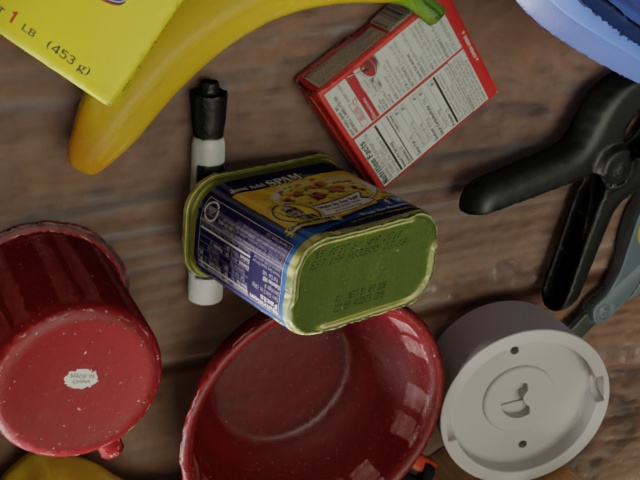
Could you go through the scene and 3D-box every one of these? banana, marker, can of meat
[{"bbox_3d":[-0.036,-0.099,0.500,0.197,0.037,0.069,-25,95,-8],"label":"banana"},{"bbox_3d":[-0.058,-0.023,0.547,0.020,0.020,0.121,-8,118,-24],"label":"marker"},{"bbox_3d":[-0.003,0.001,0.534,0.101,0.084,0.057,-15,121,-39],"label":"can of meat"}]

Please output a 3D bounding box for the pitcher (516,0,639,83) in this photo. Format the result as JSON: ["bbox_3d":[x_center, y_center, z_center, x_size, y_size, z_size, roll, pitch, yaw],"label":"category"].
[{"bbox_3d":[0.155,-0.153,0.522,0.242,0.145,0.149,22,101,-37],"label":"pitcher"}]

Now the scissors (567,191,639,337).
[{"bbox_3d":[0.185,0.027,0.702,0.201,0.016,0.096,-31,123,-11],"label":"scissors"}]

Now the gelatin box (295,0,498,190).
[{"bbox_3d":[0.041,-0.081,0.564,0.089,0.030,0.073,-40,126,-5],"label":"gelatin box"}]

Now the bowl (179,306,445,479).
[{"bbox_3d":[-0.011,0.091,0.608,0.161,0.055,0.162,-12,119,-22],"label":"bowl"}]

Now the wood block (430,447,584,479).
[{"bbox_3d":[0.148,0.209,0.659,0.090,0.206,0.090,-30,125,-10],"label":"wood block"}]

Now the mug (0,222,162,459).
[{"bbox_3d":[-0.123,0.059,0.517,0.093,0.082,0.117,-24,123,-15],"label":"mug"}]

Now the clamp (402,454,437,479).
[{"bbox_3d":[0.007,0.224,0.665,0.036,0.165,0.210,30,76,-7],"label":"clamp"}]

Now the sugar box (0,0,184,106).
[{"bbox_3d":[-0.074,-0.153,0.440,0.093,0.048,0.176,34,99,-12],"label":"sugar box"}]

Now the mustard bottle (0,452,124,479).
[{"bbox_3d":[-0.099,0.183,0.607,0.191,0.058,0.096,26,107,-35],"label":"mustard bottle"}]

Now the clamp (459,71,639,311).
[{"bbox_3d":[0.159,-0.048,0.637,0.120,0.039,0.171,32,93,-41],"label":"clamp"}]
